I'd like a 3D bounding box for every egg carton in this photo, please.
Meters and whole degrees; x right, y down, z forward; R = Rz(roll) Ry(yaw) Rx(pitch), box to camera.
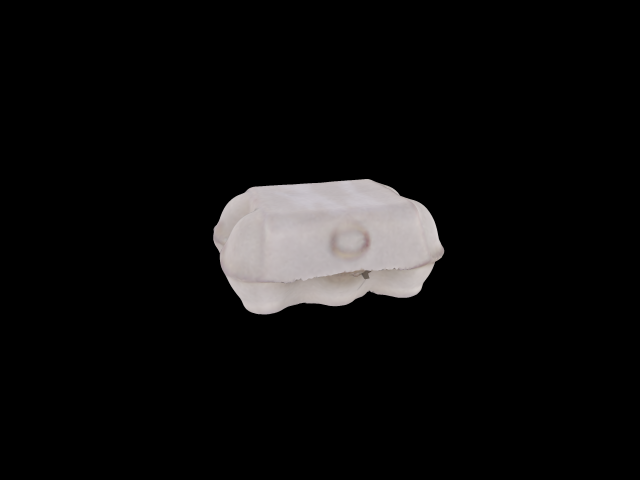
[{"bbox_3d":[0.004,0.001,0.400,0.150,0.069,0.107,-6,19,-16],"label":"egg carton"}]
